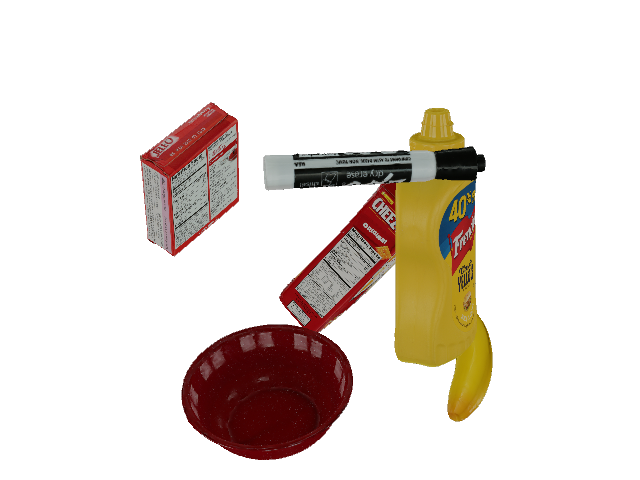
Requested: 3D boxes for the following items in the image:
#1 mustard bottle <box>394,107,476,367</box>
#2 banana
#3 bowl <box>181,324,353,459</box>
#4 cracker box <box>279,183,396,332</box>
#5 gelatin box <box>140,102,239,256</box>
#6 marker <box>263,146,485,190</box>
[{"bbox_3d":[0.089,-0.007,0.822,0.058,0.192,0.096,8,22,28],"label":"mustard bottle"},{"bbox_3d":[0.145,0.114,1.113,0.069,0.037,0.198,-24,33,5],"label":"banana"},{"bbox_3d":[-0.047,0.153,1.008,0.162,0.055,0.162,-5,38,3],"label":"bowl"},{"bbox_3d":[0.063,0.001,1.272,0.214,0.072,0.164,-48,-7,33],"label":"cracker box"},{"bbox_3d":[-0.092,-0.043,0.760,0.030,0.089,0.073,32,55,22],"label":"gelatin box"},{"bbox_3d":[0.030,-0.039,0.580,0.121,0.020,0.020,-3,0,-6],"label":"marker"}]
